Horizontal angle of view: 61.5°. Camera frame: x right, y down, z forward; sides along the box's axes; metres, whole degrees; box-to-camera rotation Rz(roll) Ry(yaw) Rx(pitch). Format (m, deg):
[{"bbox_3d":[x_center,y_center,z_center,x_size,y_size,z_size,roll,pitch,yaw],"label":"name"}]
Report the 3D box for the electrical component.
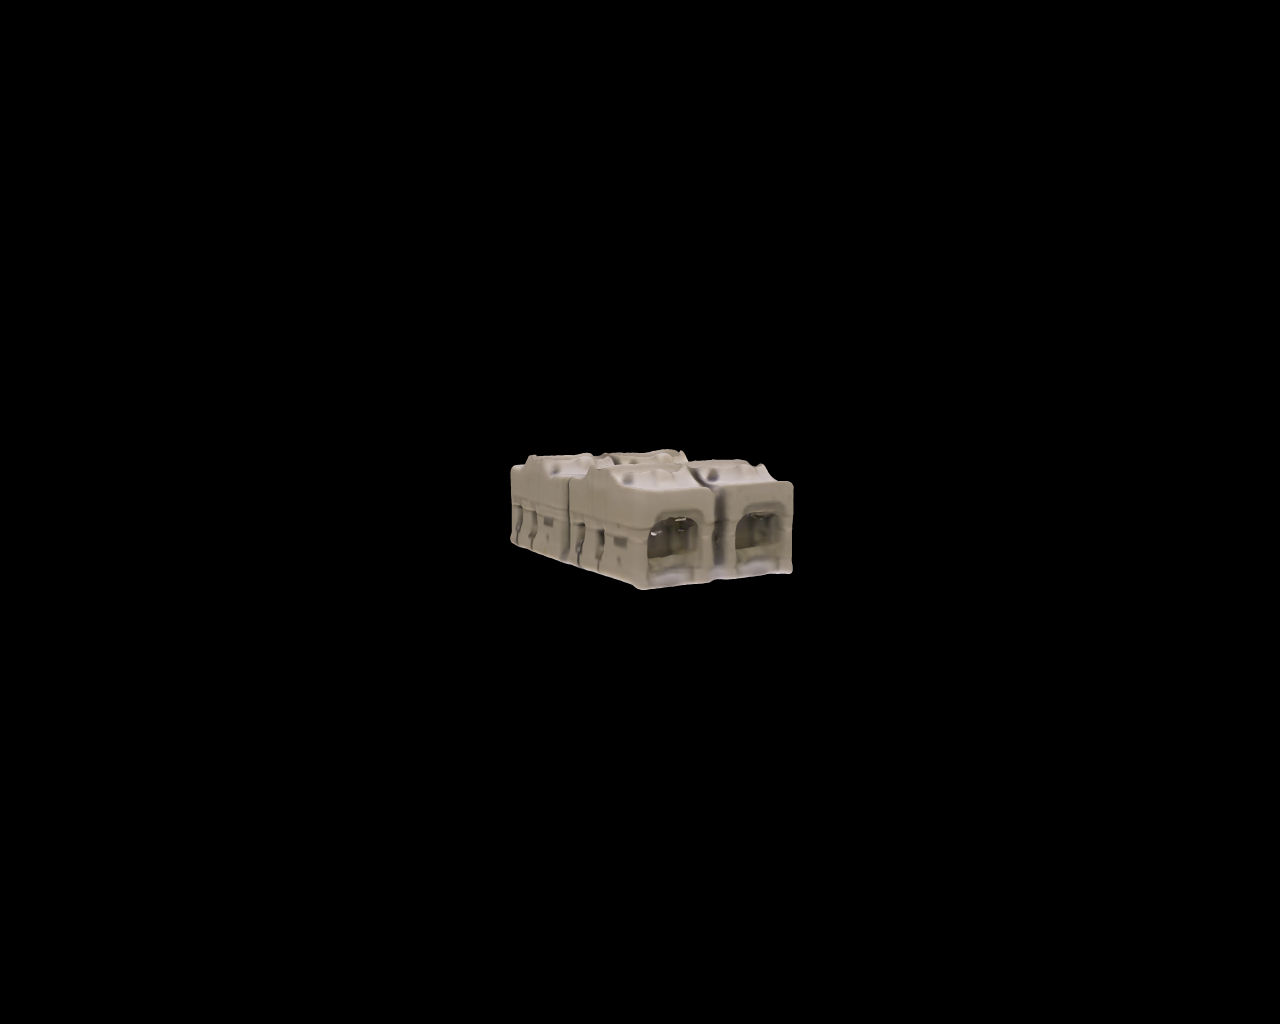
[{"bbox_3d":[0.001,-0.003,0.650,0.105,0.060,0.186,-4,8,-27],"label":"electrical component"}]
